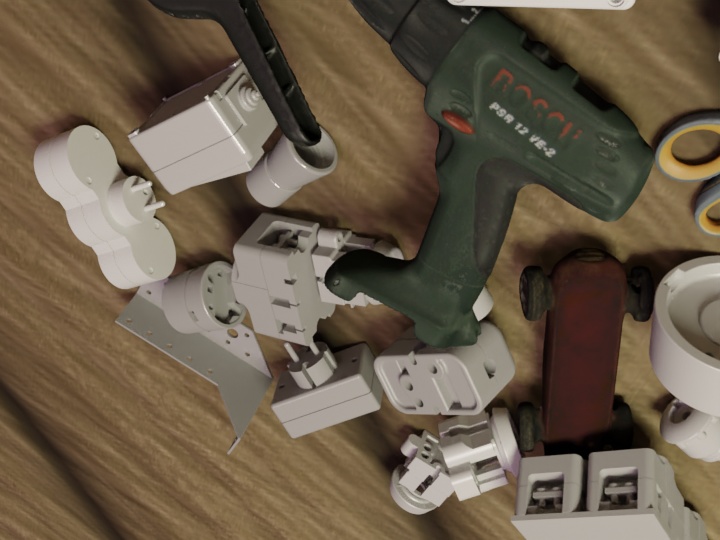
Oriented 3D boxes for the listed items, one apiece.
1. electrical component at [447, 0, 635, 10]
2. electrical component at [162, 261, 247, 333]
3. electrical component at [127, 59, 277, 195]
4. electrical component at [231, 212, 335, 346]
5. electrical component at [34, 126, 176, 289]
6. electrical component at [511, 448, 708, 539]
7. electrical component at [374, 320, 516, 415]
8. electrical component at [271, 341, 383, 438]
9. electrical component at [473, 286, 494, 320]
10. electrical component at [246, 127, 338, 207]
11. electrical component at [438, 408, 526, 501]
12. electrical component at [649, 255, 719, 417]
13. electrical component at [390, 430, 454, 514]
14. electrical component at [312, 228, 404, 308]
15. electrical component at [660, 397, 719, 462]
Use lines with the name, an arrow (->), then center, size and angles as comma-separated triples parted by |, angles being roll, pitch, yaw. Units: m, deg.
electrical component -> 0.102, -0.205, 0.599 | 0.109, 0.056, 0.108 | 6, 128, 18
electrical component -> -0.127, 0.024, 0.872 | 0.047, 0.055, 0.055 | -12, 121, 33
electrical component -> -0.102, -0.099, 0.759 | 0.096, 0.061, 0.061 | -19, 117, 32
electrical component -> -0.061, 0.006, 0.826 | 0.056, 0.050, 0.089 | 13, 134, 25
electrical component -> -0.185, -0.051, 0.837 | 0.074, 0.052, 0.138 | -14, 120, 30
electrical component -> 0.204, 0.206, 0.845 | 0.105, 0.060, 0.186 | -10, 139, 28
electrical component -> 0.066, 0.071, 0.816 | 0.095, 0.059, 0.053 | -7, 114, 47
electrical component -> -0.034, 0.084, 0.874 | 0.083, 0.047, 0.075 | -21, 116, 19
electrical component -> 0.069, 0.008, 0.786 | 0.045, 0.045, 0.055 | -8, 122, 27
electrical component -> -0.052, -0.073, 0.775 | 0.044, 0.044, 0.065 | 43, 134, -13
electrical component -> 0.100, 0.144, 0.864 | 0.057, 0.078, 0.058 | -20, 118, 9
electrical component -> 0.244, 0.049, 0.709 | 0.108, 0.108, 0.060 | 12, 136, 13
electrical component -> 0.057, 0.176, 0.922 | 0.066, 0.048, 0.055 | 32, 123, -3
electrical component -> 0.000, 0.000, 0.808 | 0.055, 0.048, 0.066 | 9, 129, 25
electrical component -> 0.258, 0.122, 0.800 | 0.062, 0.048, 0.048 | 40, 130, -19
